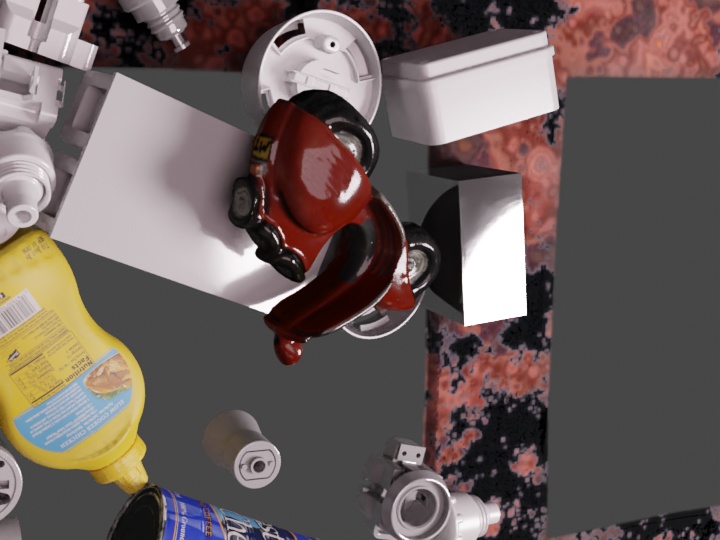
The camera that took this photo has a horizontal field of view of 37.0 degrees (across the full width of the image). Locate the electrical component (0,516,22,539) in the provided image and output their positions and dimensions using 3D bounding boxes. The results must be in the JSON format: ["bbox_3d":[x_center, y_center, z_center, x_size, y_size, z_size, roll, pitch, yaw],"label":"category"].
[{"bbox_3d":[-0.231,0.234,0.730,0.074,0.052,0.138,-3,102,-24],"label":"electrical component"}]

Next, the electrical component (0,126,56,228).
[{"bbox_3d":[-0.201,-0.052,0.634,0.043,0.062,0.043,-12,138,-11],"label":"electrical component"}]

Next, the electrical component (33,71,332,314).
[{"bbox_3d":[-0.110,-0.046,0.713,0.186,0.060,0.105,22,90,-36],"label":"electrical component"}]

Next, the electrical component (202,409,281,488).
[{"bbox_3d":[-0.083,0.130,0.769,0.044,0.065,0.044,-5,101,-24],"label":"electrical component"}]

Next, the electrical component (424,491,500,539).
[{"bbox_3d":[0.084,0.200,0.869,0.062,0.048,0.048,-2,101,-31],"label":"electrical component"}]

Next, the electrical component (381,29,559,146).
[{"bbox_3d":[0.079,-0.136,0.785,0.113,0.078,0.057,-19,110,-20],"label":"electrical component"}]

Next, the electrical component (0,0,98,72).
[{"bbox_3d":[-0.198,-0.164,0.668,0.078,0.058,0.057,18,96,-26],"label":"electrical component"}]

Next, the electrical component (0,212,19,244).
[{"bbox_3d":[-0.274,-0.033,0.649,0.138,0.074,0.052,-8,103,-22],"label":"electrical component"}]

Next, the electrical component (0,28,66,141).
[{"bbox_3d":[-0.216,-0.105,0.652,0.064,0.081,0.042,13,65,-27],"label":"electrical component"}]

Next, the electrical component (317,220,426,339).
[{"bbox_3d":[0.000,0.000,0.796,0.099,0.064,0.099,-13,114,-32],"label":"electrical component"}]

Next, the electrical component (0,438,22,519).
[{"bbox_3d":[-0.253,0.134,0.705,0.055,0.047,0.055,-5,102,-23],"label":"electrical component"}]

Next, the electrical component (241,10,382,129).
[{"bbox_3d":[-0.033,-0.128,0.744,0.099,0.064,0.099,-5,102,-23],"label":"electrical component"}]

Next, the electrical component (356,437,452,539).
[{"bbox_3d":[0.035,0.176,0.835,0.058,0.057,0.078,13,94,-26],"label":"electrical component"}]

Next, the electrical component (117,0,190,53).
[{"bbox_3d":[-0.137,-0.179,0.701,0.040,0.040,0.078,-36,112,-14],"label":"electrical component"}]
